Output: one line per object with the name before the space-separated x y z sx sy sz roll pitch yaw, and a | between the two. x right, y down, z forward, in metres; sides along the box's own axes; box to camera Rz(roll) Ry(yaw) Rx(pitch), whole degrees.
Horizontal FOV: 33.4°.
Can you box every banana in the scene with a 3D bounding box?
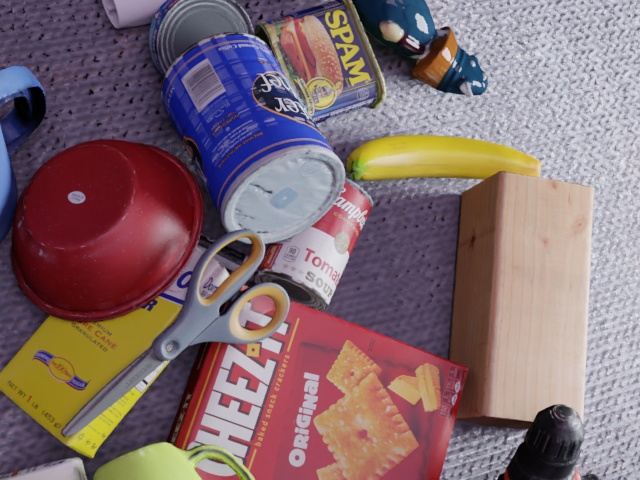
banana | 0.099 -0.067 0.941 0.197 0.070 0.037 -5 124 -26

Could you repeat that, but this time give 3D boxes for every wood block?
wood block | 0.171 0.056 0.922 0.090 0.091 0.206 9 77 -14

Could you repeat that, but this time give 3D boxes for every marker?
marker | -0.106 0.001 0.891 0.121 0.020 0.020 27 73 -9

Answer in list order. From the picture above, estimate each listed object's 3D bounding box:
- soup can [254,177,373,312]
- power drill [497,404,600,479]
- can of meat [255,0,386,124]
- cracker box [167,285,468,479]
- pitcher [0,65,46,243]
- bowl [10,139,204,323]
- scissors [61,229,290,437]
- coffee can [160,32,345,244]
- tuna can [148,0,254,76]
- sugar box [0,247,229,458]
soup can | -0.006 0.001 0.890 0.068 0.069 0.102 28 69 -9
power drill | 0.234 0.199 0.881 0.187 0.185 0.057 -2 39 -18
can of meat | -0.002 -0.153 0.932 0.083 0.057 0.102 -20 85 -16
cracker box | -0.002 0.146 0.864 0.213 0.072 0.164 21 74 -10
pitcher | -0.269 -0.063 0.739 0.145 0.243 0.149 8 78 -15
bowl | -0.173 -0.021 0.817 0.162 0.055 0.162 -7 60 12
scissors | -0.096 0.084 0.794 0.096 0.016 0.201 42 77 -29
coffee can | -0.056 -0.082 0.849 0.102 0.103 0.140 -18 56 -18
tuna can | -0.101 -0.167 0.900 0.086 0.034 0.086 -8 110 -22
sugar box | -0.158 0.070 0.822 0.093 0.048 0.176 31 77 27
